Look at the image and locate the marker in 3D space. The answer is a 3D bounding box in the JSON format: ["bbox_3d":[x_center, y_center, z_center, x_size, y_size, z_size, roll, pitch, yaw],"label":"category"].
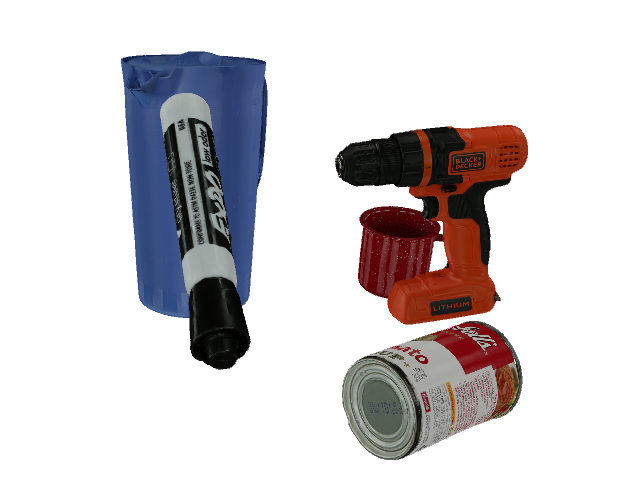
[{"bbox_3d":[-0.041,-0.006,0.366,0.020,0.121,0.020,-8,-43,-7],"label":"marker"}]

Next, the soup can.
[{"bbox_3d":[0.072,0.096,0.688,0.102,0.068,0.069,-13,8,-41],"label":"soup can"}]

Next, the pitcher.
[{"bbox_3d":[-0.113,-0.058,1.019,0.149,0.243,0.145,-2,15,-14],"label":"pitcher"}]

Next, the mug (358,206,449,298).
[{"bbox_3d":[0.099,0.016,1.233,0.117,0.081,0.093,3,25,-6],"label":"mug"}]

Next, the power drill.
[{"bbox_3d":[0.103,-0.016,1.009,0.184,0.188,0.057,-6,26,-13],"label":"power drill"}]
